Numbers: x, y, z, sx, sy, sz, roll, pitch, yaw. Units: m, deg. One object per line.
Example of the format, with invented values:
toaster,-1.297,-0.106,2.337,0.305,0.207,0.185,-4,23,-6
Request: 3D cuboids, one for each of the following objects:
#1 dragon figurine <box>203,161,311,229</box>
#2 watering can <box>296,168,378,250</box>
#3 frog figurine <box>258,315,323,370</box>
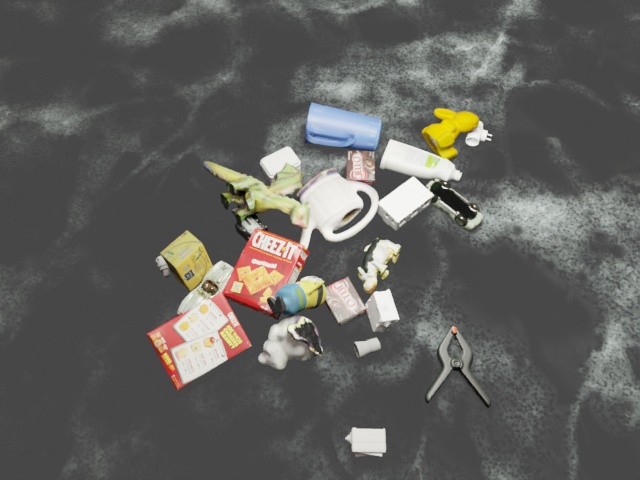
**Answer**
dragon figurine,-0.168,-0.163,1.546,0.245,0.119,0.417,-22,51,-24
watering can,0.005,-0.078,1.543,0.349,0.102,0.228,-33,65,-7
frog figurine,-0.081,0.275,1.348,0.136,0.157,0.126,32,37,-29
